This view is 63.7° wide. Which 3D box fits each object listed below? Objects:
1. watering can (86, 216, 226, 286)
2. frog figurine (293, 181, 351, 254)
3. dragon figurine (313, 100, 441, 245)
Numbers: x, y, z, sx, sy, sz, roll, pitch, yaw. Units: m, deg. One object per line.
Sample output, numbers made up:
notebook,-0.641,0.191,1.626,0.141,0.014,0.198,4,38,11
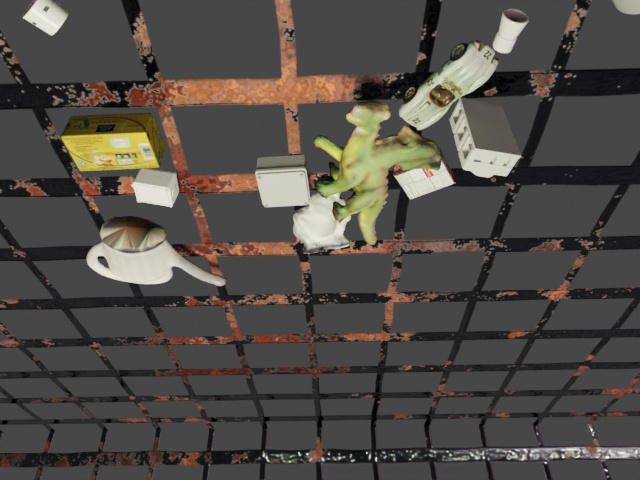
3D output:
watering can,-0.413,0.042,1.296,0.348,0.106,0.219,4,140,-5
frog figurine,0.004,-0.060,1.201,0.137,0.124,0.158,-3,104,3
dragon figurine,0.132,-0.133,1.062,0.241,0.125,0.403,-14,141,23
